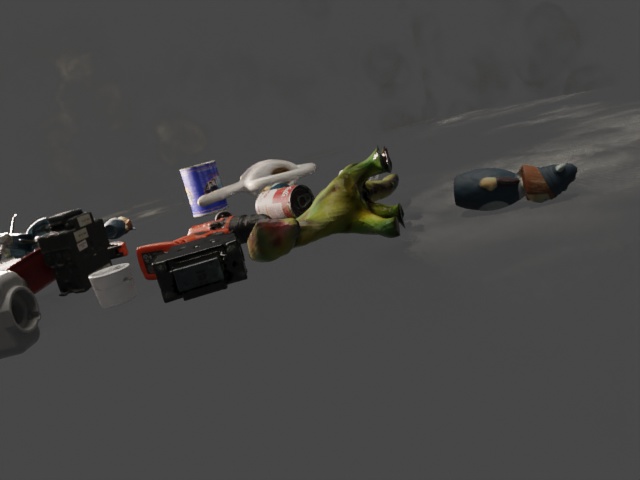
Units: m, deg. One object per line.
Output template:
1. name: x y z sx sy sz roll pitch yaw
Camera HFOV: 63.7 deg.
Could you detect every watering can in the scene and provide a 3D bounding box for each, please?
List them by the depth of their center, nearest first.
1. watering can: -0.182 -0.164 1.458 0.349 0.103 0.225 -17 11 -14

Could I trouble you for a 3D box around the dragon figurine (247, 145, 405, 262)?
1. dragon figurine: 0.002 -0.038 0.759 0.242 0.122 0.412 -21 2 13
